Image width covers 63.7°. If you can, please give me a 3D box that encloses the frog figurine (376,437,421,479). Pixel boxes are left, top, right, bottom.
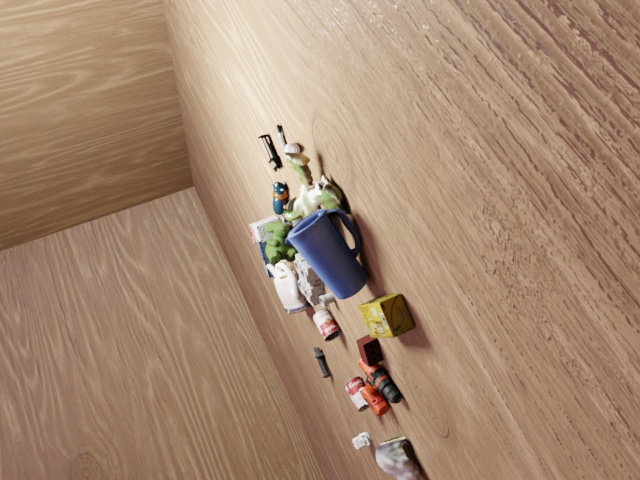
[{"bbox_3d":[0.247,0.714,1.624,0.135,0.123,0.162,-43,56,50],"label":"frog figurine"}]

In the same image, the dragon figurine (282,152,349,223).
[{"bbox_3d":[0.005,-0.075,1.498,0.411,0.123,0.239,59,153,3],"label":"dragon figurine"}]

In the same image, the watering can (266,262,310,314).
[{"bbox_3d":[-0.142,0.197,2.197,0.347,0.105,0.223,1,112,70],"label":"watering can"}]
